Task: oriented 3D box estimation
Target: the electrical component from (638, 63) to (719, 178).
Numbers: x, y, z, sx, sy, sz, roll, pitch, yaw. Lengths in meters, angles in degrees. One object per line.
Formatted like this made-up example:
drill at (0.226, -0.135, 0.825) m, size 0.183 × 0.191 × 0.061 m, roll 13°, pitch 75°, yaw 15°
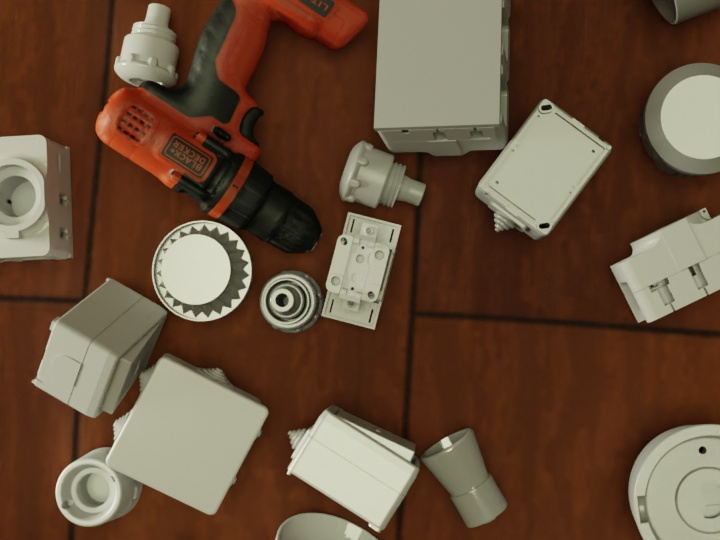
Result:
electrical component at (0.246, -0.107, 0.788) m, size 0.080 × 0.051 × 0.080 m, roll 0°, pitch 87°, yaw 4°

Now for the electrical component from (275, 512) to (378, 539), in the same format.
electrical component at (-0.021, 0.224, 0.769) m, size 0.099 × 0.099 × 0.064 m, roll 24°, pitch 95°, yaw 5°

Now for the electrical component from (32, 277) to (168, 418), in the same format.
electrical component at (-0.183, 0.055, 0.791) m, size 0.061 × 0.096 × 0.061 m, roll 29°, pitch 119°, yaw 5°

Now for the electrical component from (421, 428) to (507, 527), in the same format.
electrical component at (0.079, 0.155, 0.792) m, size 0.044 × 0.044 × 0.065 m, roll -30°, pitch 91°, yaw 2°

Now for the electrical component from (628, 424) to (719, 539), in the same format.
electrical component at (0.245, 0.162, 0.770) m, size 0.108 × 0.060 × 0.108 m, roll 0°, pitch 87°, yaw 4°

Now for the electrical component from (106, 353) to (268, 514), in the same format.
electrical component at (-0.127, 0.118, 0.794) m, size 0.100 × 0.048 × 0.099 m, roll 28°, pitch 89°, yaw -9°

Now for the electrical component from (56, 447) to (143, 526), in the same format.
electrical component at (-0.196, 0.163, 0.806) m, size 0.055 × 0.047 × 0.055 m, roll 0°, pitch 87°, yaw 4°

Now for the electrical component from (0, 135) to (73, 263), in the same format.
electrical component at (-0.302, -0.050, 0.817) m, size 0.150 × 0.062 × 0.089 m, roll -3°, pitch 87°, yaw 4°

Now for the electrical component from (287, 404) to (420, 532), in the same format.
electrical component at (-0.007, 0.136, 0.787) m, size 0.096 × 0.062 × 0.061 m, roll 32°, pitch 89°, yaw 5°

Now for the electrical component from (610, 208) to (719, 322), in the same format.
electrical component at (0.235, -0.006, 0.784) m, size 0.089 × 0.050 × 0.055 m, roll -26°, pitch 86°, yaw 2°

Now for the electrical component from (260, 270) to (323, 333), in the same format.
electrical component at (-0.053, 0.023, 0.796) m, size 0.048 × 0.062 × 0.048 m, roll 0°, pitch 87°, yaw 4°

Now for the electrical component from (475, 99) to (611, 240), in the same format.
electrical component at (0.128, -0.066, 0.788) m, size 0.062 × 0.061 × 0.096 m, roll 37°, pitch 90°, yaw 4°

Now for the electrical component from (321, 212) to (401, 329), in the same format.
electrical component at (0.000, 0.000, 0.793) m, size 0.042 × 0.064 × 0.081 m, roll 14°, pitch 89°, yaw 5°

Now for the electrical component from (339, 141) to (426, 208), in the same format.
electrical component at (0.018, -0.066, 0.806) m, size 0.062 × 0.048 × 0.048 m, roll 19°, pitch 89°, yaw -2°

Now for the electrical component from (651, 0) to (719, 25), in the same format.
electrical component at (0.232, -0.229, 0.774) m, size 0.064 × 0.099 × 0.099 m, roll -26°, pitch 86°, yaw 8°

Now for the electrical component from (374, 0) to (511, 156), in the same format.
electrical component at (0.062, -0.164, 0.784) m, size 0.089 × 0.062 × 0.150 m, roll 0°, pitch 77°, yaw 13°

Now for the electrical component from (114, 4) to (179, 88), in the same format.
electrical component at (-0.159, -0.172, 0.823) m, size 0.048 × 0.048 × 0.062 m, roll 9°, pitch 81°, yaw 4°
